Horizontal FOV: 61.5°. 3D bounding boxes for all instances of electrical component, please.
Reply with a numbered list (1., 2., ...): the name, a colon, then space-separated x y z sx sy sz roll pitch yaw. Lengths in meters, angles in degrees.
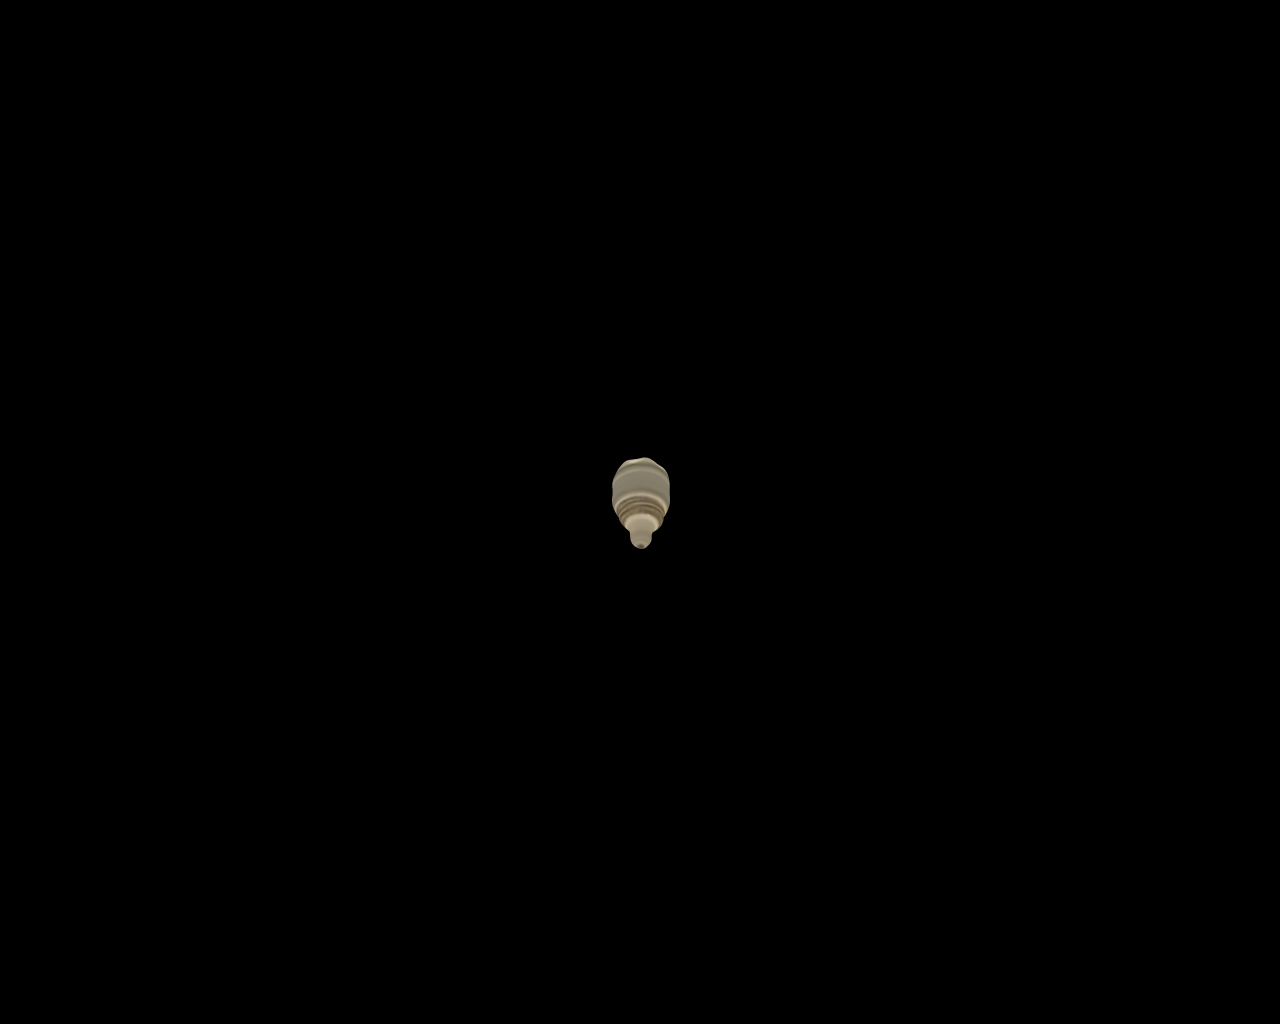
1. electrical component: 0.001 -0.003 0.650 0.035 0.061 0.035 0 -40 0
